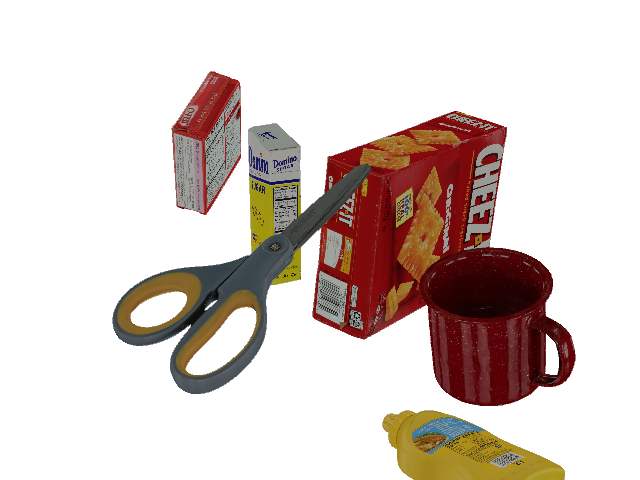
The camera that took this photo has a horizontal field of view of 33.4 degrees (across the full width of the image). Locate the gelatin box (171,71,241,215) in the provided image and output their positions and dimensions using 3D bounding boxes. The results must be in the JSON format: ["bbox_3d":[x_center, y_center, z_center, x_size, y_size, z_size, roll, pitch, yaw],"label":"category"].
[{"bbox_3d":[-0.090,-0.077,0.848,0.030,0.073,0.089,17,-40,11],"label":"gelatin box"}]

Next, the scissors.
[{"bbox_3d":[-0.047,0.009,0.624,0.096,0.016,0.201,11,44,18],"label":"scissors"}]

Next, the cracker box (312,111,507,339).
[{"bbox_3d":[0.089,-0.019,1.015,0.072,0.164,0.213,23,30,34],"label":"cracker box"}]

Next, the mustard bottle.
[{"bbox_3d":[0.131,0.209,1.022,0.096,0.058,0.192,-14,24,-38],"label":"mustard bottle"}]

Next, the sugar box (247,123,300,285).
[{"bbox_3d":[-0.057,-0.045,1.300,0.048,0.176,0.093,-11,26,-17],"label":"sugar box"}]

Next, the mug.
[{"bbox_3d":[0.128,0.067,0.755,0.117,0.081,0.093,20,41,38],"label":"mug"}]
